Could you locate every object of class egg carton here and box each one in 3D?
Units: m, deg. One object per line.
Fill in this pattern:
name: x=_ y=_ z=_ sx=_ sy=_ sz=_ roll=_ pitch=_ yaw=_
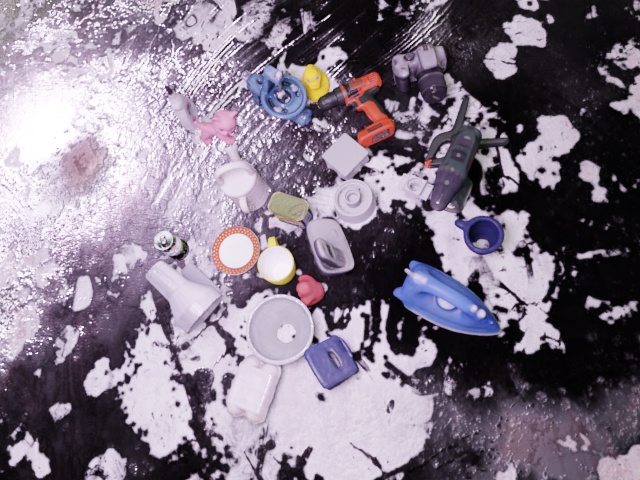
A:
egg carton: x=-0.156 y=0.351 z=1.353 sx=0.107 sy=0.069 sz=0.150 roll=15 pitch=77 yaw=15

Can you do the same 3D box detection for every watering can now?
watering can: x=-0.207 y=-0.156 z=1.445 sx=0.101 sy=0.194 sz=0.172 roll=-37 pitch=70 yaw=-1

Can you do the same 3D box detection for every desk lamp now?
desk lamp: x=-0.317 y=0.131 z=1.372 sx=0.203 sy=0.214 sz=0.118 roll=39 pitch=84 yaw=19

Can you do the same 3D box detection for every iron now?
iron: x=0.296 y=0.136 z=1.291 sx=0.257 sy=0.141 sz=0.119 roll=28 pitch=81 yaw=17

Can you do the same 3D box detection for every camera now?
camera: x=0.267 y=-0.427 z=1.483 sx=0.143 sy=0.101 sz=0.137 roll=-14 pitch=72 yaw=7

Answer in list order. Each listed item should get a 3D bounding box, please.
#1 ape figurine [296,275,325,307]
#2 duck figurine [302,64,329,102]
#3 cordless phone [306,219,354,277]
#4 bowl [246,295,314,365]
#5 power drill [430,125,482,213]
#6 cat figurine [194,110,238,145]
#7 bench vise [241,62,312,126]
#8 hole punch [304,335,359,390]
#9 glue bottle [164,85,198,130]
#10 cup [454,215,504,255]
ape figurine: x=-0.031 y=0.121 z=1.384 sx=0.076 sy=0.092 sz=0.078 roll=10 pitch=76 yaw=14
duck figurine: x=-0.019 y=-0.438 z=1.549 sx=0.077 sy=0.086 sz=0.104 roll=-17 pitch=71 yaw=6
cordless phone: x=0.012 y=0.005 z=1.360 sx=0.094 sy=0.185 sz=0.147 roll=-24 pitch=71 yaw=4
bowl: x=-0.090 y=0.218 z=1.376 sx=0.167 sy=0.075 sz=0.167 roll=-3 pitch=73 yaw=10
power drill: x=0.312 y=-0.141 z=1.333 sx=0.075 sy=0.209 sz=0.230 roll=20 pitch=79 yaw=16
cat figurine: x=-0.276 y=-0.311 z=1.544 sx=0.127 sy=0.118 sz=0.067 roll=-1 pitch=74 yaw=11
bench vise: x=-0.131 y=-0.388 z=1.485 sx=0.207 sy=0.220 sz=0.121 roll=15 pitch=77 yaw=15
hole punch: x=0.027 y=0.281 z=1.327 sx=0.101 sy=0.091 sz=0.108 roll=-33 pitch=71 yaw=0
glue bottle: x=-0.380 y=-0.369 z=1.552 sx=0.037 sy=0.173 sz=0.078 roll=-8 pitch=72 yaw=9
cup: x=0.368 y=-0.007 z=1.343 sx=0.117 sy=0.095 sz=0.092 roll=27 pitch=81 yaw=17
